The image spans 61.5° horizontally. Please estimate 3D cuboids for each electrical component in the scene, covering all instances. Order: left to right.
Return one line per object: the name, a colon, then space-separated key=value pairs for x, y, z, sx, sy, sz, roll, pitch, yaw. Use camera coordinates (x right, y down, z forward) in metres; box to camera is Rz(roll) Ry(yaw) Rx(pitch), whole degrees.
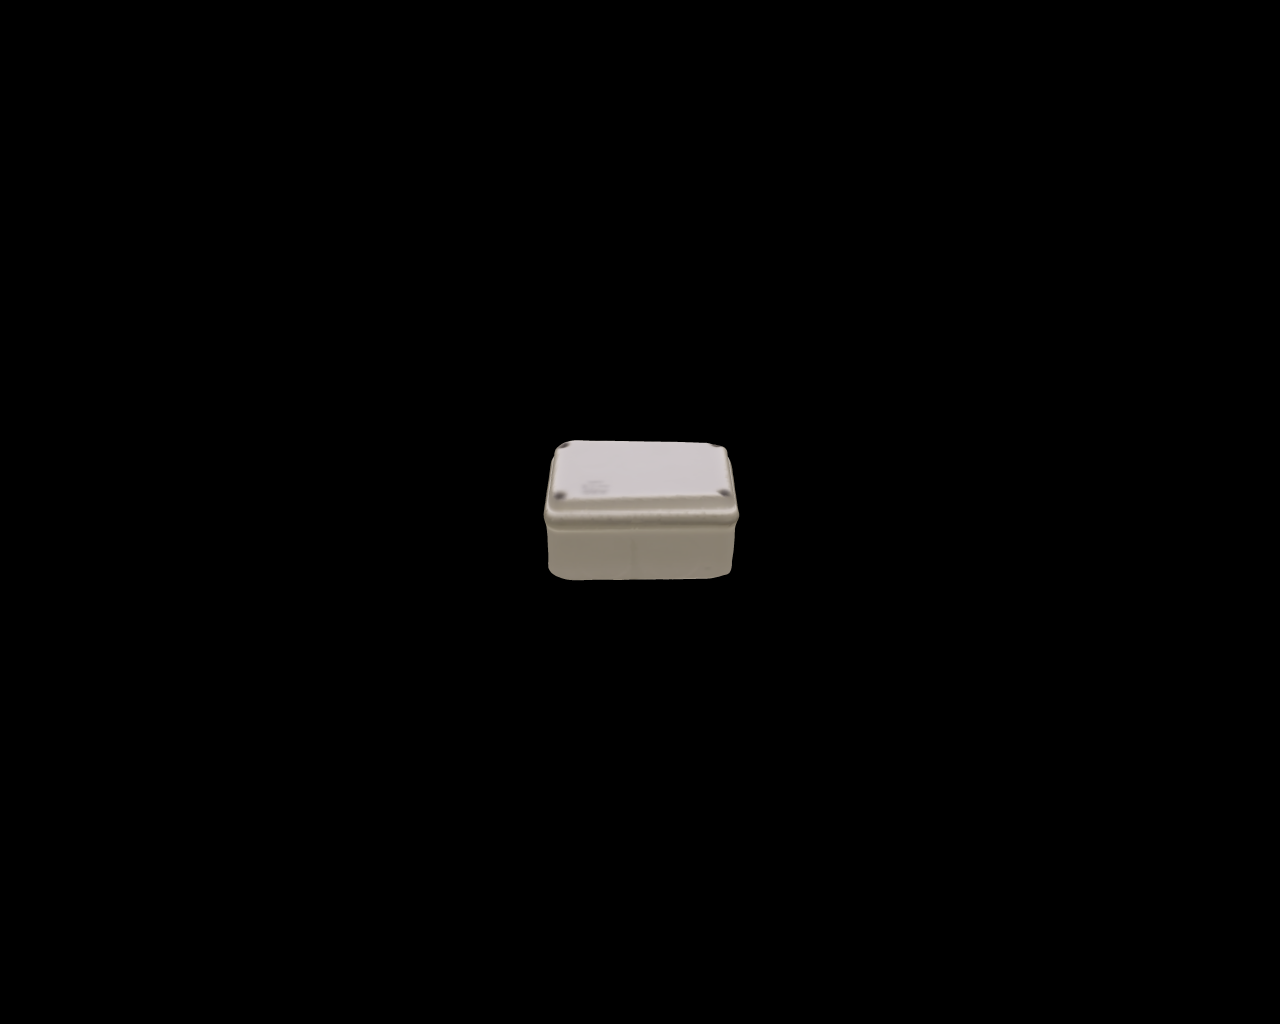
electrical component: x=0.001 y=-0.003 z=0.650 sx=0.113 sy=0.057 sz=0.078 roll=0 pitch=32 yaw=0
